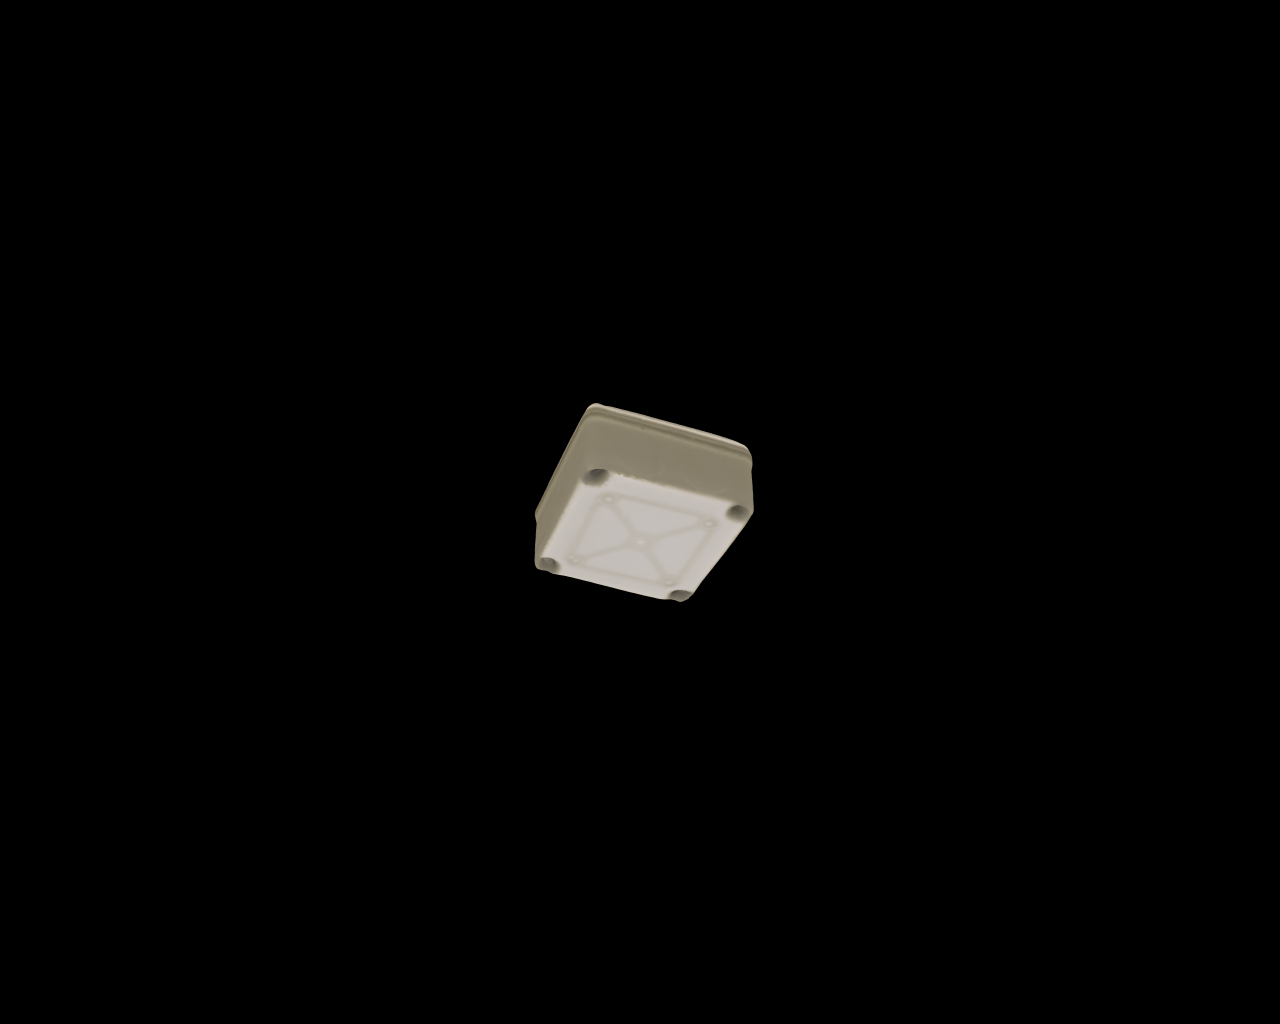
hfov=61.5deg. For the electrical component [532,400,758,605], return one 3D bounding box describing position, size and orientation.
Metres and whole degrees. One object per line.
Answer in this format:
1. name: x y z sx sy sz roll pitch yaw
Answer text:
1. electrical component: 0.001 -0.003 0.650 0.109 0.056 0.108 14 -42 -16
